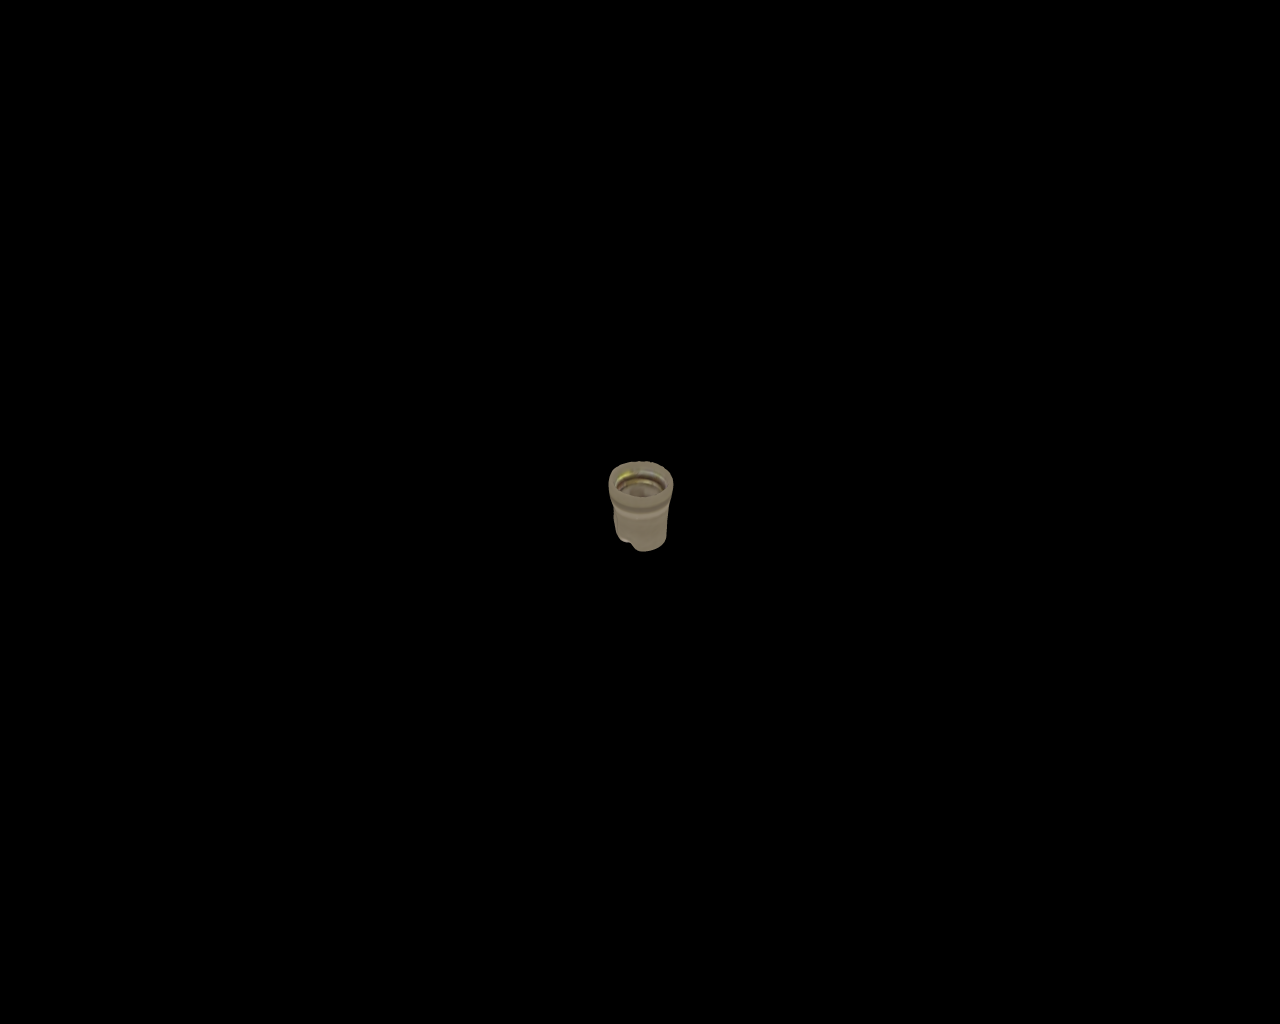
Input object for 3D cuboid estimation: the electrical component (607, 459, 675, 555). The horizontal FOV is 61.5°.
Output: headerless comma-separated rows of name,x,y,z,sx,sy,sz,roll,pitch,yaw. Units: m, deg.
electrical component,0.001,-0.003,0.650,0.040,0.046,0.040,0,37,0
